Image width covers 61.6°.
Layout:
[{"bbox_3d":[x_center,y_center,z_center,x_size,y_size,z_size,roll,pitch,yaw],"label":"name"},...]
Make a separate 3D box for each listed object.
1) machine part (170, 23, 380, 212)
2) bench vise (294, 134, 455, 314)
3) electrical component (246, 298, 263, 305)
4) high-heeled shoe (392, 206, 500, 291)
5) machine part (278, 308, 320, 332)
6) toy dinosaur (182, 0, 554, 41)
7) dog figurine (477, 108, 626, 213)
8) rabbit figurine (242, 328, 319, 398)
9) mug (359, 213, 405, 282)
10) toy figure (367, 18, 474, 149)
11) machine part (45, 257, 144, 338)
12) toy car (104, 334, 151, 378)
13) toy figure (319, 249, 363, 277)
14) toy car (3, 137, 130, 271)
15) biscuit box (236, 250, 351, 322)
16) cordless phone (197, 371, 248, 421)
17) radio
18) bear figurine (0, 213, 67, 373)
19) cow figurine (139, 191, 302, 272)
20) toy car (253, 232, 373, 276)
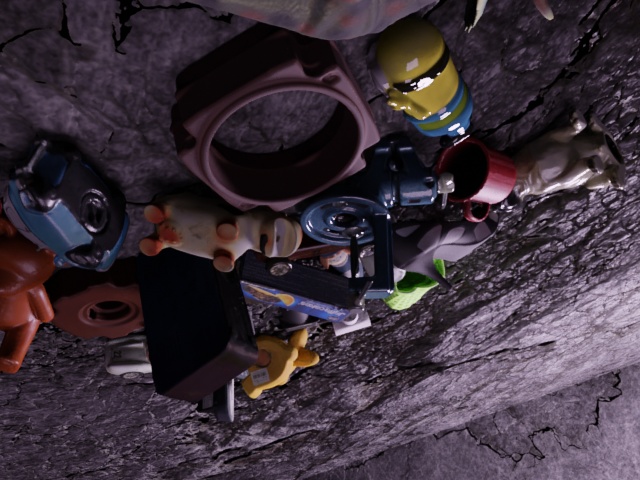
[{"bbox_3d":[-0.047,-0.128,0.608,0.201,0.087,0.201,-26,145,14],"label":"machine part"},{"bbox_3d":[0.070,-0.019,0.701,0.224,0.240,0.128,2,149,0],"label":"bench vise"},{"bbox_3d":[-0.111,0.085,0.938,0.078,0.045,0.102,-6,157,40],"label":"electrical component"},{"bbox_3d":[0.192,-0.027,0.855,0.249,0.145,0.086,-50,-175,-39],"label":"high-heeled shoe"},{"bbox_3d":[-0.047,0.145,1.061,0.084,0.039,0.138,-9,149,3],"label":"machine part"},{"bbox_3d":[0.046,-0.239,0.466,0.405,0.131,0.192,-15,147,7],"label":"toy dinosaur"},{"bbox_3d":[0.353,-0.102,0.839,0.172,0.121,0.190,15,149,-36],"label":"dog figurine"},{"bbox_3d":[-0.091,0.250,1.156,0.162,0.122,0.173,-28,161,0],"label":"rabbit figurine"},{"bbox_3d":[0.110,0.016,0.875,0.110,0.107,0.080,-7,147,-12],"label":"mug"},{"bbox_3d":[0.125,-0.178,0.618,0.089,0.082,0.180,-44,135,18],"label":"toy figure"},{"bbox_3d":[-0.330,0.095,0.838,0.179,0.056,0.179,-11,146,-8],"label":"machine part"},{"bbox_3d":[-0.297,0.212,1.010,0.202,0.073,0.056,0,144,-25],"label":"toy car"},{"bbox_3d":[0.033,0.030,0.911,0.064,0.058,0.154,-54,146,-12],"label":"toy figure"},{"bbox_3d":[-0.303,-0.034,0.618,0.103,0.109,0.161,-7,141,18],"label":"toy car"},{"bbox_3d":[-0.041,0.077,0.882,0.202,0.063,0.059,18,147,-18],"label":"biscuit box"},{"bbox_3d":[-0.170,0.318,1.158,0.089,0.147,0.184,-27,144,30],"label":"cordless phone"},{"bbox_3d":[-0.175,0.092,0.748,0.131,0.230,0.073,-32,145,14],"label":"radio"},{"bbox_3d":[-0.406,0.069,0.700,0.120,0.132,0.196,31,136,-16],"label":"bear figurine"},{"bbox_3d":[-0.120,-0.017,0.706,0.195,0.127,0.085,10,116,2],"label":"cow figurine"},{"bbox_3d":[-0.002,-0.002,0.813,0.202,0.089,0.053,-11,146,-12],"label":"toy car"}]
